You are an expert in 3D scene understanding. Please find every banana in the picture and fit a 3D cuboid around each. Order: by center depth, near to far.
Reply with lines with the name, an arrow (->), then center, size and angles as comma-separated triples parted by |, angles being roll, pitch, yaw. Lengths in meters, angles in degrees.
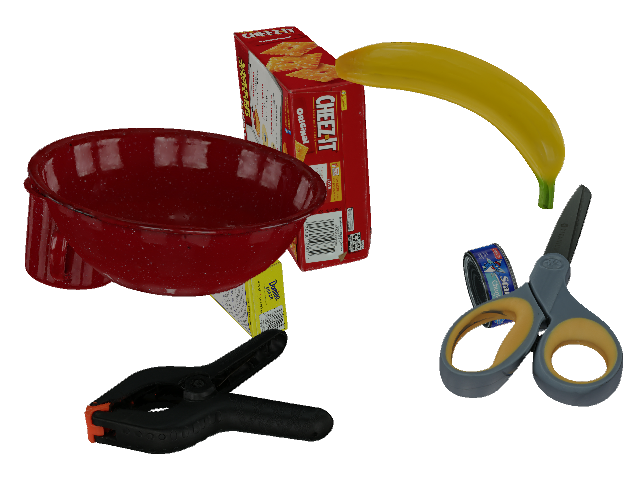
banana -> 0.108, -0.101, 0.789 | 0.198, 0.069, 0.037 | 33, 2, -2

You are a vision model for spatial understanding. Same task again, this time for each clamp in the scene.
clamp -> -0.084, 0.110, 0.779 | 0.171, 0.039, 0.120 | -3, 25, -10

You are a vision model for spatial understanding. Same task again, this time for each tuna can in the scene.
tuna can -> 0.179, 0.048, 1.119 | 0.033, 0.086, 0.086 | -15, 1, -5

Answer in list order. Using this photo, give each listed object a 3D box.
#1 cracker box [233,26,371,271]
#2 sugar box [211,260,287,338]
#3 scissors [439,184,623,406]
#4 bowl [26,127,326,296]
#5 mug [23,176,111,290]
cracker box -> -0.019, -0.092, 0.972 | 0.072, 0.164, 0.214 | -10, 25, -13
sugar box -> -0.100, 0.022, 1.135 | 0.048, 0.093, 0.176 | -22, 41, -24
scissors -> 0.137, 0.026, 0.566 | 0.096, 0.016, 0.201 | 19, 40, 33
bowl -> -0.079, -0.013, 0.590 | 0.162, 0.055, 0.162 | 7, 22, -3
mug -> -0.213, -0.004, 0.920 | 0.093, 0.081, 0.117 | 8, 20, -6
